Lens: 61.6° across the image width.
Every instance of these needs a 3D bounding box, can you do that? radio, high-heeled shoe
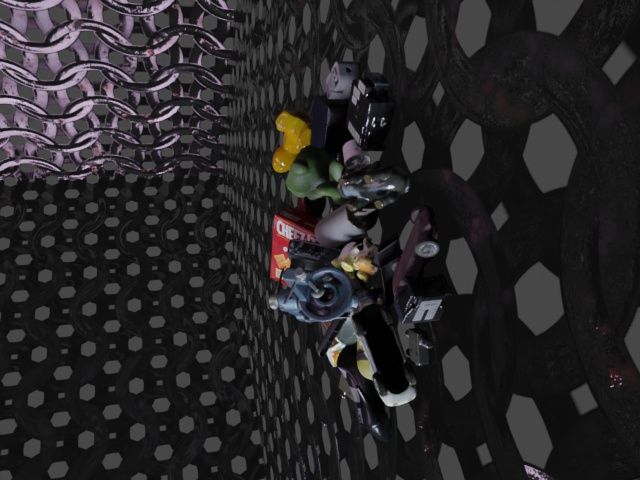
[{"bbox_3d":[0.024,-0.231,1.308,0.131,0.073,0.229,-117,30,-56],"label":"radio"},{"bbox_3d":[0.108,0.328,1.196,0.145,0.086,0.249,59,-171,-15],"label":"high-heeled shoe"}]

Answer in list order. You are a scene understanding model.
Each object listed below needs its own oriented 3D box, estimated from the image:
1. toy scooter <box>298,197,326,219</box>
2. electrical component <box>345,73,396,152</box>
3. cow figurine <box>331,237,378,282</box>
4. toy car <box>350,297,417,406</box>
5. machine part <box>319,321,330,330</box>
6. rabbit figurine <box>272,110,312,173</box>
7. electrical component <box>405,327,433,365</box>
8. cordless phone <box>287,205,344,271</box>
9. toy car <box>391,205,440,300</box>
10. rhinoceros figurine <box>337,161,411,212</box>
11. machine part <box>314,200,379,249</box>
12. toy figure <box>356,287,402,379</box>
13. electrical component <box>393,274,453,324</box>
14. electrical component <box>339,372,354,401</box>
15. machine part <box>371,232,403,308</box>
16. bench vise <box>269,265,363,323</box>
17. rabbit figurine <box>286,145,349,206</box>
[{"bbox_3d":[-0.031,-0.141,1.507,0.135,0.075,0.183,150,119,-71],"label":"toy scooter"},{"bbox_3d":[0.100,-0.259,1.066,0.115,0.058,0.134,-114,26,-46],"label":"electrical component"},{"bbox_3d":[0.093,0.033,1.124,0.098,0.068,0.167,-54,13,-13],"label":"cow figurine"},{"bbox_3d":[0.117,0.204,0.998,0.056,0.073,0.202,86,164,-72],"label":"toy car"},{"bbox_3d":[-0.002,0.162,1.369,0.179,0.056,0.179,51,172,10],"label":"machine part"},{"bbox_3d":[-0.078,-0.270,1.500,0.173,0.122,0.162,-60,2,21],"label":"rabbit figurine"},{"bbox_3d":[0.176,0.191,0.958,0.094,0.021,0.063,-174,80,-75],"label":"electrical component"},{"bbox_3d":[-0.003,-0.004,1.330,0.089,0.147,0.184,-43,-36,-69],"label":"cordless phone"},{"bbox_3d":[0.164,0.030,0.914,0.202,0.053,0.089,104,175,-46],"label":"toy car"},{"bbox_3d":[0.094,-0.112,1.034,0.190,0.112,0.073,6,128,61],"label":"rhinoceros figurine"},{"bbox_3d":[0.055,-0.035,1.182,0.243,0.079,0.079,148,118,-61],"label":"machine part"},{"bbox_3d":[0.108,0.187,1.073,0.082,0.089,0.180,84,175,-76],"label":"toy figure"},{"bbox_3d":[0.163,0.110,0.896,0.119,0.075,0.048,108,154,-42],"label":"electrical component"},{"bbox_3d":[0.079,0.340,1.295,0.078,0.045,0.102,28,128,38],"label":"electrical component"},{"bbox_3d":[0.129,0.059,1.024,0.039,0.084,0.138,14,122,33],"label":"machine part"},{"bbox_3d":[-0.025,0.106,1.131,0.240,0.224,0.129,53,-129,-59],"label":"bench vise"},{"bbox_3d":[0.021,-0.135,1.184,0.159,0.170,0.121,136,160,-87],"label":"rabbit figurine"}]
